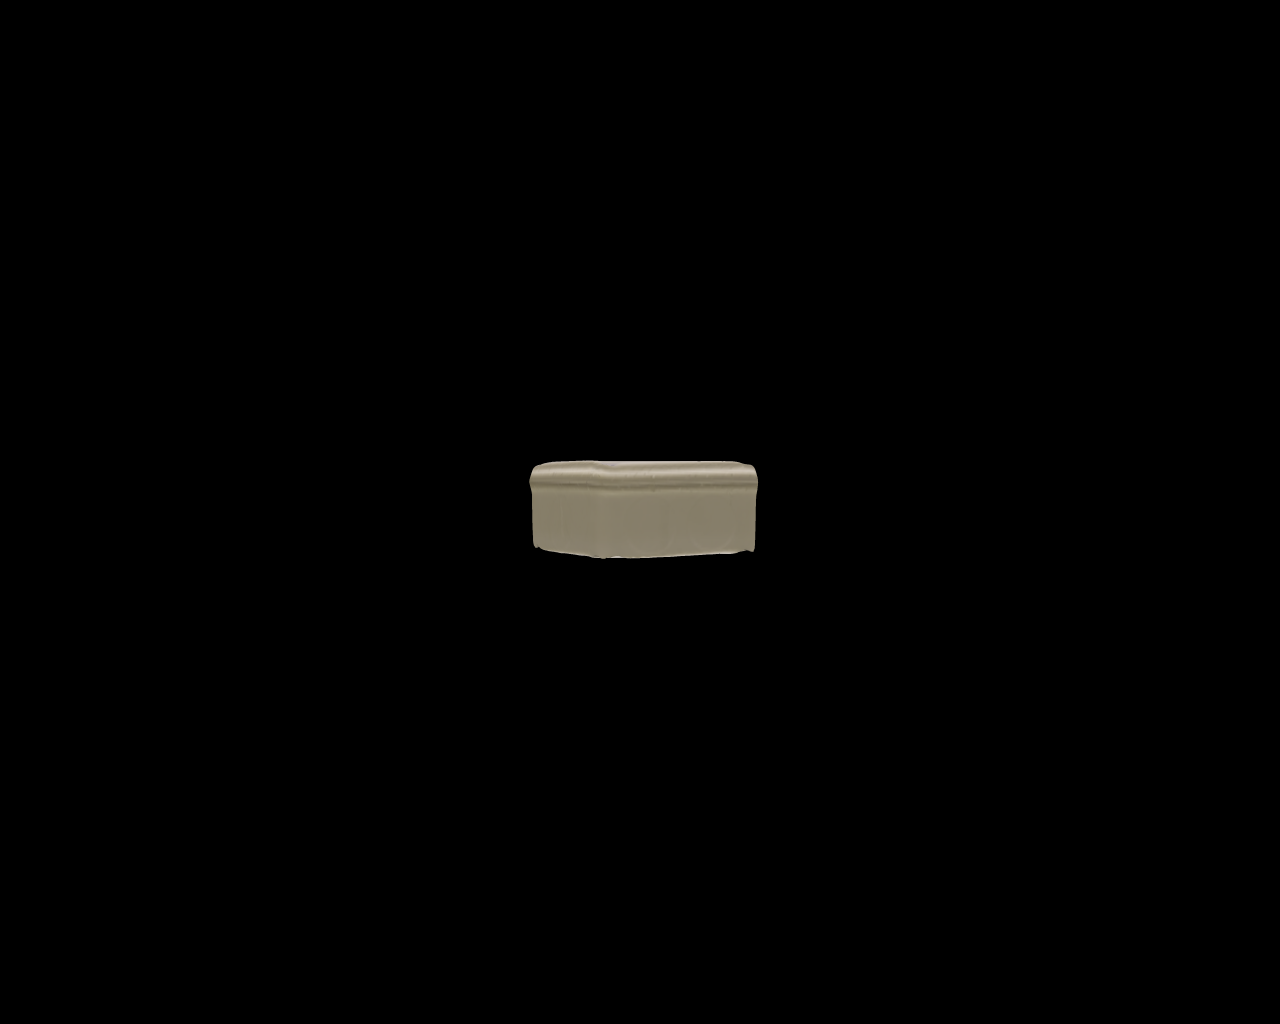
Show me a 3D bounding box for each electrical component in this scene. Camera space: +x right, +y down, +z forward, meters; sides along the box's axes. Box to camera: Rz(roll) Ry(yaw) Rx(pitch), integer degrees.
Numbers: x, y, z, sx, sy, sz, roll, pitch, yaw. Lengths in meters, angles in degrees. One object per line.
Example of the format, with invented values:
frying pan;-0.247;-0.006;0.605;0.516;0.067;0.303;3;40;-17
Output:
electrical component;0.001;-0.003;0.650;0.109;0.056;0.108;-1;3;-28
